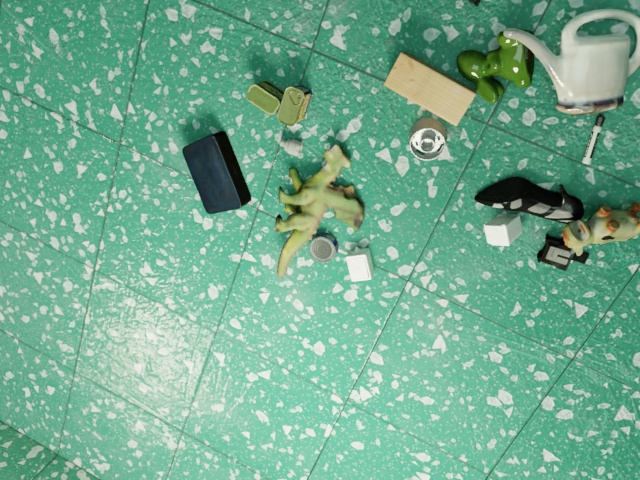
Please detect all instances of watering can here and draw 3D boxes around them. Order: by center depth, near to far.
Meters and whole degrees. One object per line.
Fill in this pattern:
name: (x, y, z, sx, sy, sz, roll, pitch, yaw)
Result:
watering can: (0.564, -0.385, 1.138, 0.348, 0.221, 0.105, -8, 20, -7)

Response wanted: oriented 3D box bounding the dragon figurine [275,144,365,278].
dragon figurine: (0.004, -0.074, 1.463, 0.243, 0.405, 0.124, 7, 17, 6)
